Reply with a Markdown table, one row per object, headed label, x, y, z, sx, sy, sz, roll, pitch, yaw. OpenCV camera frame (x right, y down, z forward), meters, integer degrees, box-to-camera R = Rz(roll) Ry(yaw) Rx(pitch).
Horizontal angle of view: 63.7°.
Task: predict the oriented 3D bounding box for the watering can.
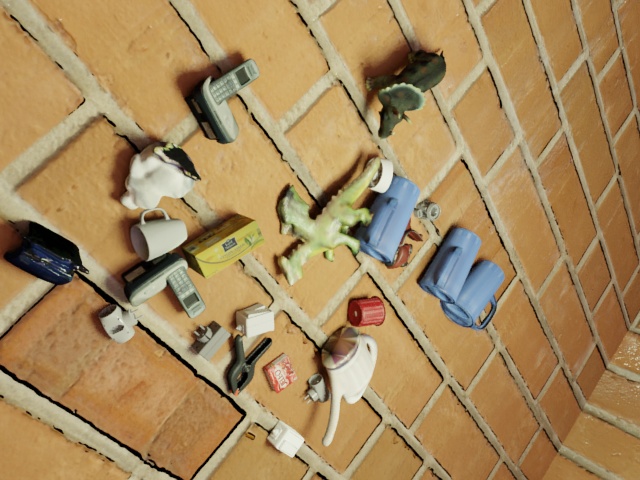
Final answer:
| label | x | y | z | sx | sy | sz | roll | pitch | yaw |
| --- | --- | --- | --- | --- | --- | --- | --- | --- | --- |
| watering can | 0.072 | 0.407 | 1.520 | 0.355 | 0.104 | 0.220 | -52 | 129 | -36 |

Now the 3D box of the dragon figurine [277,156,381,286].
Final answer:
| label | x | y | z | sx | sy | sz | roll | pitch | yaw |
| --- | --- | --- | --- | --- | --- | --- | --- | --- | --- |
| dragon figurine | 0.004 | -0.070 | 1.382 | 0.241 | 0.123 | 0.411 | 20 | 87 | -30 |

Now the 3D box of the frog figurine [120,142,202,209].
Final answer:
| label | x | y | z | sx | sy | sz | roll | pitch | yaw |
| --- | --- | --- | --- | --- | --- | --- | --- | --- | --- |
| frog figurine | -0.351 | -0.130 | 1.112 | 0.158 | 0.125 | 0.136 | -39 | 141 | 21 |
